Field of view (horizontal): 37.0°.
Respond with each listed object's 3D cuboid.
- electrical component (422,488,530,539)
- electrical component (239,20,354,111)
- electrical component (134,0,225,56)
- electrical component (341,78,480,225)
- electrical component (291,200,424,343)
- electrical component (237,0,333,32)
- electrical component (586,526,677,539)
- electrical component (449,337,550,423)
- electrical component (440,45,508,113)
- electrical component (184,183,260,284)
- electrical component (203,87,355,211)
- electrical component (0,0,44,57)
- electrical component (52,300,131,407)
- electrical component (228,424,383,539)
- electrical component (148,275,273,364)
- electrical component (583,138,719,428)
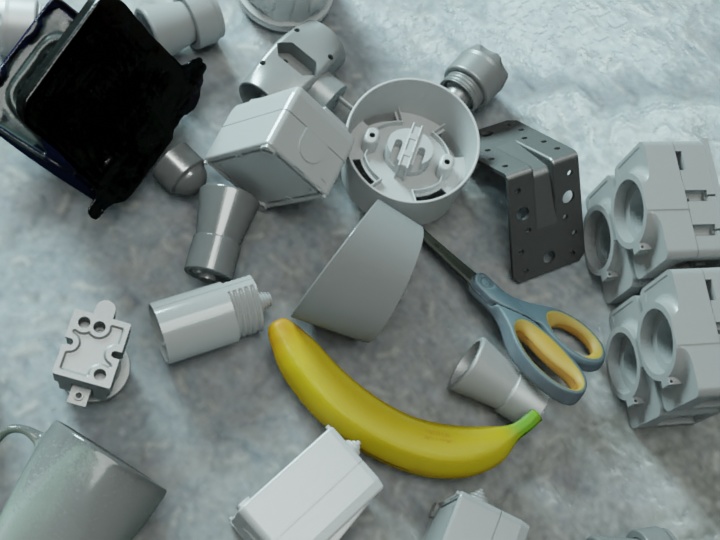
[{"bbox_3d":[0.071,0.191,0.703,0.061,0.061,0.096,26,66,-2],"label":"electrical component"},{"bbox_3d":[-0.037,-0.137,0.814,0.079,0.043,0.077,39,66,4],"label":"electrical component"},{"bbox_3d":[-0.135,-0.185,0.809,0.055,0.045,0.045,-26,77,-21],"label":"electrical component"},{"bbox_3d":[0.035,-0.084,0.795,0.099,0.064,0.099,6,56,-9],"label":"electrical component"},{"bbox_3d":[0.000,0.000,0.741,0.064,0.099,0.099,25,66,-9],"label":"electrical component"},{"bbox_3d":[-0.057,-0.231,0.841,0.080,0.051,0.080,4,69,-11],"label":"electrical component"},{"bbox_3d":[0.186,0.200,0.734,0.055,0.045,0.045,-5,71,-15],"label":"electrical component"},{"bbox_3d":[0.102,0.083,0.763,0.065,0.044,0.044,33,66,-4],"label":"electrical component"},{"bbox_3d":[0.083,-0.143,0.843,0.043,0.043,0.062,40,68,4],"label":"electrical component"},{"bbox_3d":[-0.100,-0.023,0.758,0.044,0.044,0.065,15,72,-7],"label":"electrical component"},{"bbox_3d":[-0.060,-0.087,0.766,0.062,0.096,0.061,40,62,-31],"label":"electrical component"},{"bbox_3d":[-0.237,-0.176,0.784,0.062,0.043,0.043,2,69,-14],"label":"electrical component"},{"bbox_3d":[-0.174,0.059,0.701,0.048,0.055,0.066,17,67,-6],"label":"electrical component"},{"bbox_3d":[-0.028,0.149,0.696,0.096,0.061,0.061,-40,82,-23],"label":"electrical component"},{"bbox_3d":[-0.099,0.031,0.735,0.081,0.043,0.043,-17,74,-18],"label":"electrical component"},{"bbox_3d":[0.220,0.012,0.781,0.060,0.105,0.186,-2,70,-13],"label":"electrical component"}]
